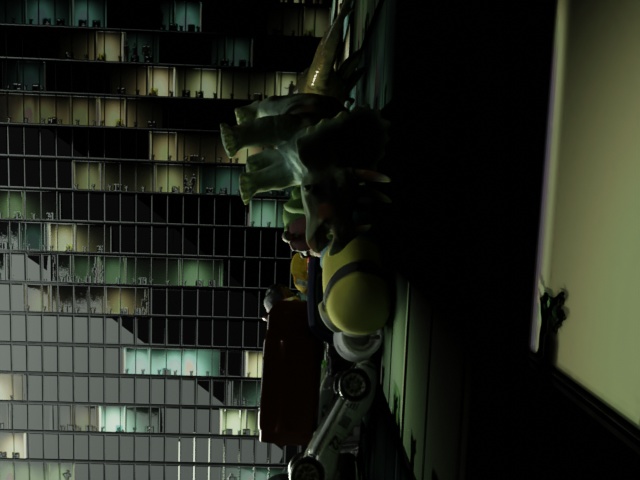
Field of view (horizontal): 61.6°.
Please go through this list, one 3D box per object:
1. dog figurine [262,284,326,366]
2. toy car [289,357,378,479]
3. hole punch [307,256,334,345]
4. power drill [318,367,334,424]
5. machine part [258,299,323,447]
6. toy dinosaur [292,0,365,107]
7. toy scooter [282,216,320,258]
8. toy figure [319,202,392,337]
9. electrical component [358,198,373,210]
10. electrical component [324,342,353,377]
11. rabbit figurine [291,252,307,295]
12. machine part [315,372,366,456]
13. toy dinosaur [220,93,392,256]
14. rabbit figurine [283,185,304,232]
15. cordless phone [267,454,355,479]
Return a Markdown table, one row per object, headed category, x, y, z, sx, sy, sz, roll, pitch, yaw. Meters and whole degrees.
| category | x | y | z | sx | sy | sz | roll | pitch | yaw |
| --- | --- | --- | --- | --- | --- | --- | --- | --- | --- |
| dog figurine | -0.044 | 0.188 | 1.173 | 0.192 | 0.108 | 0.219 | 58 | -177 | 26 |
| toy car | 0.017 | 0.234 | 0.659 | 0.201 | 0.056 | 0.073 | -59 | -5 | -17 |
| hole punch | 0.029 | 0.088 | 0.755 | 0.115 | 0.092 | 0.142 | 87 | 180 | -60 |
| power drill | 0.021 | 0.361 | 0.995 | 0.232 | 0.086 | 0.207 | -76 | -2 | -55 |
| machine part | -0.040 | 0.202 | 0.847 | 0.201 | 0.087 | 0.200 | -25 | -60 | -87 |
| toy dinosaur | -0.003 | -0.235 | 0.916 | 0.198 | 0.105 | 0.471 | -62 | 2 | -14 |
| toy scooter | -0.002 | -0.003 | 0.977 | 0.183 | 0.135 | 0.075 | 97 | 158 | -68 |
| toy figure | 0.038 | 0.026 | 0.617 | 0.089 | 0.082 | 0.180 | 90 | -177 | -50 |
| electrical component | 0.051 | -0.038 | 0.762 | 0.119 | 0.048 | 0.075 | 98 | 173 | -71 |
| electrical component | 0.037 | 0.142 | 0.887 | 0.134 | 0.058 | 0.114 | -93 | 7 | -66 |
| rabbit figurine | 0.020 | 0.045 | 1.203 | 0.162 | 0.122 | 0.173 | 74 | -151 | -63 |
| machine part | 0.033 | 0.249 | 0.776 | 0.039 | 0.084 | 0.139 | 55 | -149 | -27 |
| toy dinosaur | -0.016 | -0.134 | 0.696 | 0.405 | 0.192 | 0.131 | -97 | -2 | -61 |
| rabbit figurine | -0.007 | -0.079 | 1.086 | 0.159 | 0.121 | 0.170 | -37 | -2 | -43 |
| cordless phone | -0.008 | 0.335 | 0.742 | 0.184 | 0.147 | 0.088 | -85 | 12 | -51 |
